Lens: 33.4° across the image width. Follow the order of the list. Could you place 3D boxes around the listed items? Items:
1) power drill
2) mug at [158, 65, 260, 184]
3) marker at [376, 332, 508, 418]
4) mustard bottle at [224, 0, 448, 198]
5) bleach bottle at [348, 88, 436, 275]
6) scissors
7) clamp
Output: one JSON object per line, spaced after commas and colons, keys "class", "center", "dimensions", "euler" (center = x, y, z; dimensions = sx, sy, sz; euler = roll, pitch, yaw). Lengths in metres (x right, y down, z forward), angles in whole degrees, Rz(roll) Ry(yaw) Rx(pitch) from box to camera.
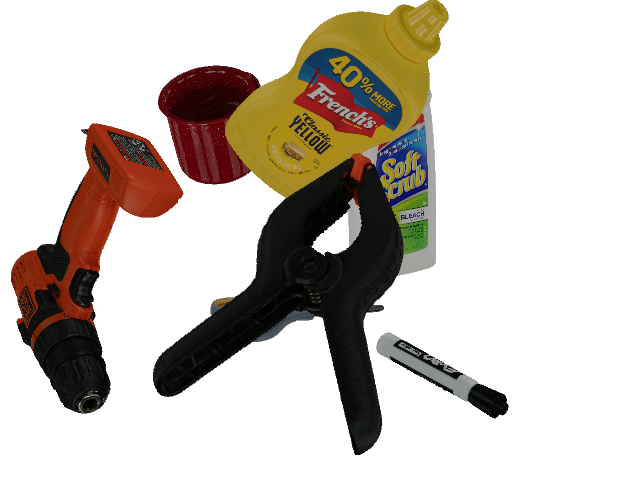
{"class": "power drill", "center": [-0.179, 0.017, 0.838], "dimensions": [0.057, 0.188, 0.185], "euler": [15, 25, -40]}
{"class": "mug", "center": [-0.096, -0.116, 1.033], "dimensions": [0.093, 0.081, 0.117], "euler": [20, 50, 26]}
{"class": "marker", "center": [0.090, 0.100, 0.798], "dimensions": [0.020, 0.020, 0.121], "euler": [0, 19, -45]}
{"class": "mustard bottle", "center": [0.021, -0.106, 0.763], "dimensions": [0.192, 0.096, 0.058], "euler": [-39, 15, 39]}
{"class": "bleach bottle", "center": [0.071, -0.088, 1.140], "dimensions": [0.102, 0.251, 0.068], "euler": [-10, 23, -13]}
{"class": "scissors", "center": [-0.023, 0.089, 1.196], "dimensions": [0.201, 0.016, 0.096], "euler": [4, 24, -5]}
{"class": "clamp", "center": [0.004, 0.030, 0.558], "dimensions": [0.120, 0.171, 0.039], "euler": [24, -26, 17]}
